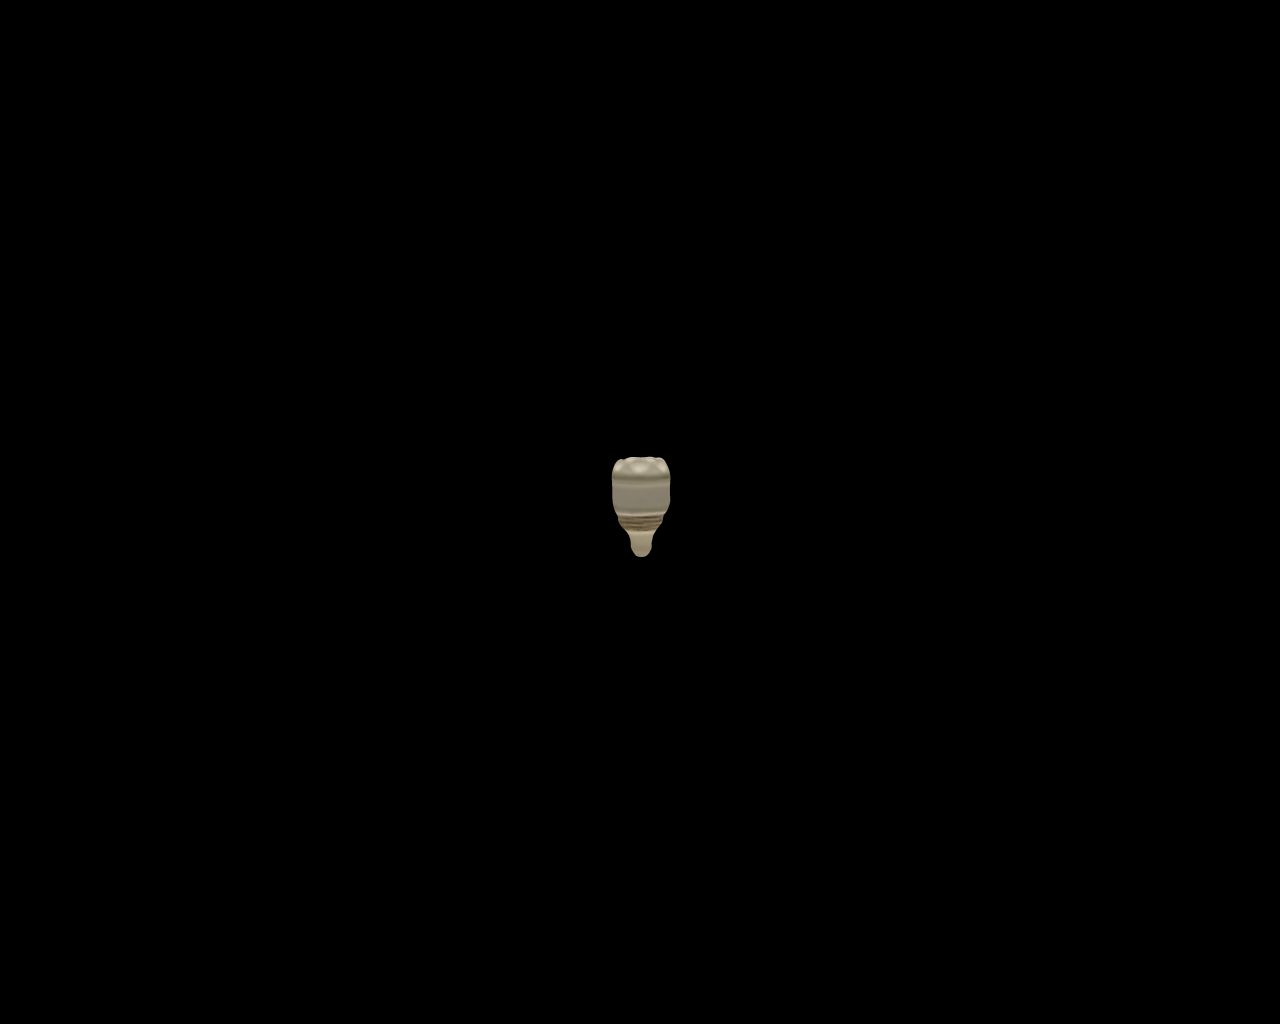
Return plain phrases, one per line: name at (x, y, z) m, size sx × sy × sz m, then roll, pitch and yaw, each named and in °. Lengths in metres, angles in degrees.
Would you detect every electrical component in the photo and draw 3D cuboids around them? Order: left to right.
electrical component at (0.001, -0.003, 0.650) m, size 0.035 × 0.061 × 0.035 m, roll 0°, pitch 7°, yaw 0°
